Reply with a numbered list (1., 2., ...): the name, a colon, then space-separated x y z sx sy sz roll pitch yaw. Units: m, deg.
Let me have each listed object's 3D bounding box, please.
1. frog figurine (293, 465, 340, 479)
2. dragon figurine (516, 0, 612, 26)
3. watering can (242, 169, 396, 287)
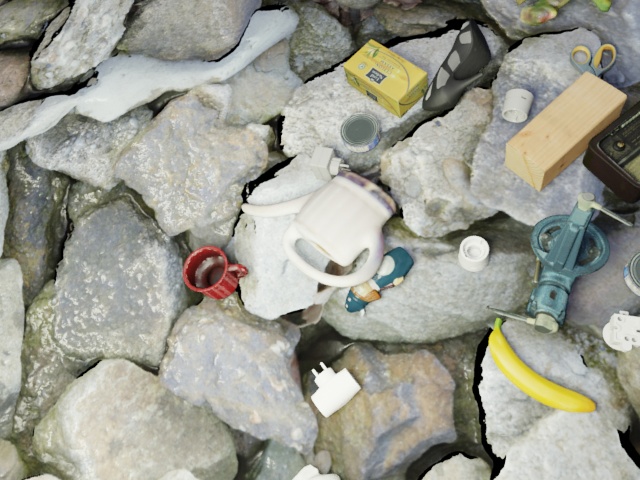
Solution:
1. frog figurine: 0.028 0.411 0.790 0.138 0.120 0.162 -10 48 -27
2. dragon figurine: 0.537 -0.618 1.157 0.243 0.120 0.419 4 58 25
3. watering can: 0.003 -0.051 1.021 0.226 0.102 0.352 -47 55 -9
